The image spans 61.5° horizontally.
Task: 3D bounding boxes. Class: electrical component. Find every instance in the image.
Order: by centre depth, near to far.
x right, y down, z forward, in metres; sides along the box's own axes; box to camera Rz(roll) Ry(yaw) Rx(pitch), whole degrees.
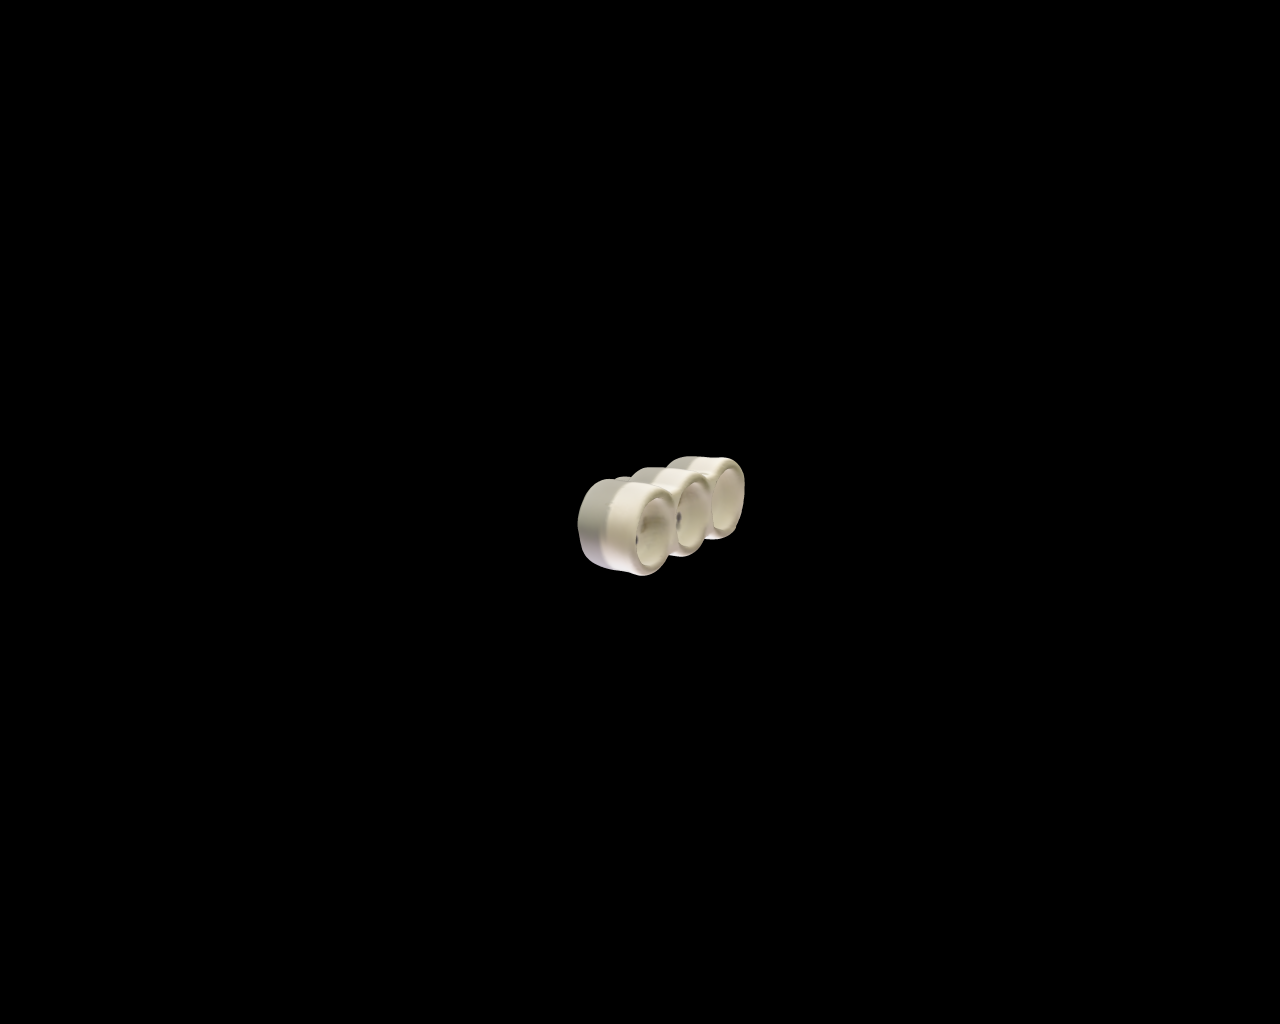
[{"bbox_3d":[0.001,-0.003,0.650,0.074,0.052,0.138,8,16,31],"label":"electrical component"}]
